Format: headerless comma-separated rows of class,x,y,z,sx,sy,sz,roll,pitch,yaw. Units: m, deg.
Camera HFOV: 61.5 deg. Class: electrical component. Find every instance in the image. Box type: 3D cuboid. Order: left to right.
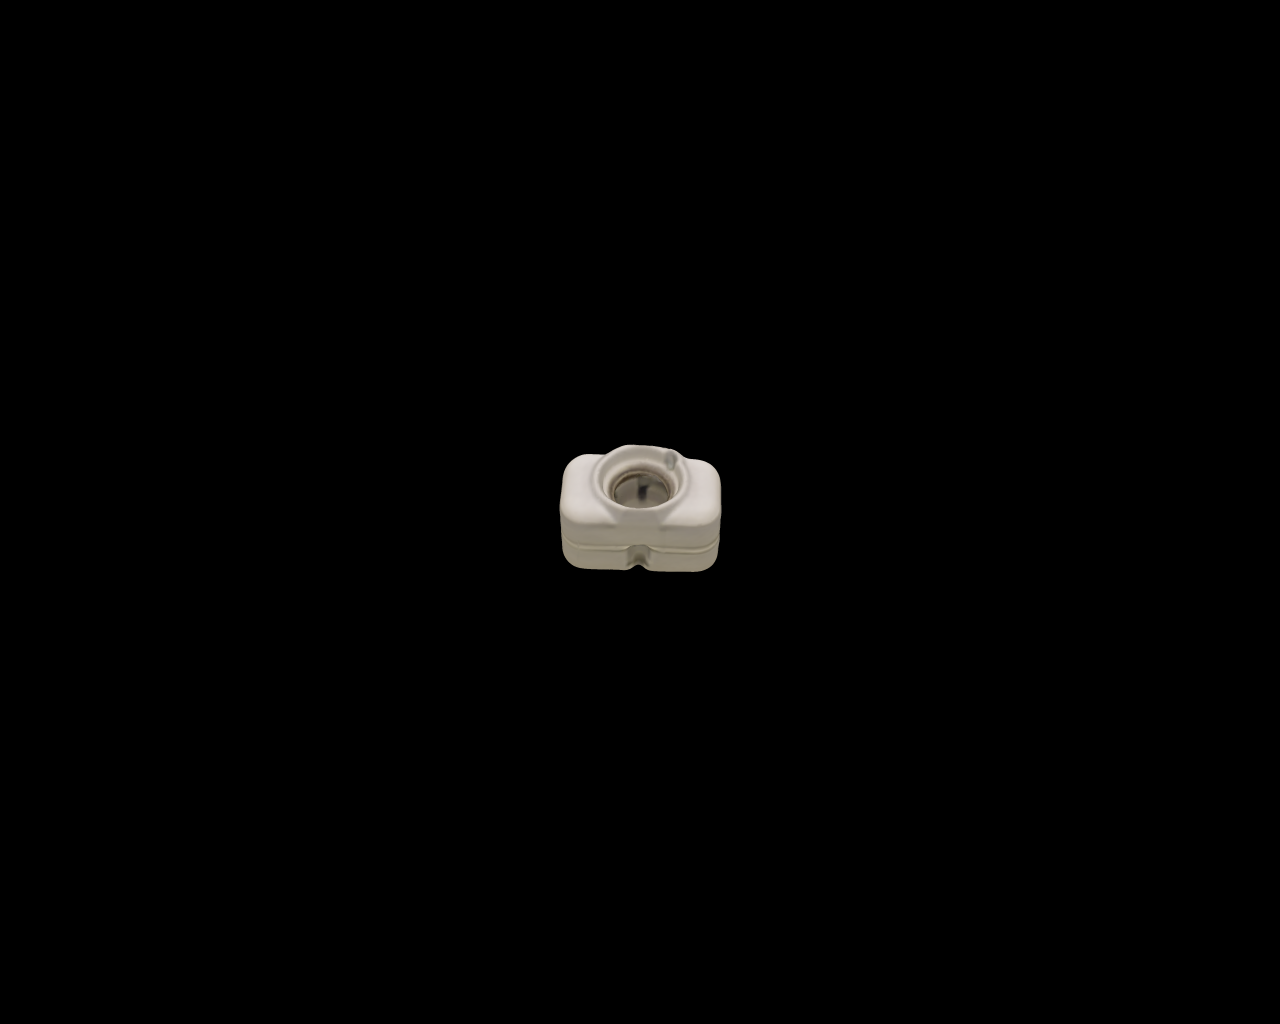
electrical component,0.001,-0.003,0.650,0.095,0.054,0.059,2,-40,2
